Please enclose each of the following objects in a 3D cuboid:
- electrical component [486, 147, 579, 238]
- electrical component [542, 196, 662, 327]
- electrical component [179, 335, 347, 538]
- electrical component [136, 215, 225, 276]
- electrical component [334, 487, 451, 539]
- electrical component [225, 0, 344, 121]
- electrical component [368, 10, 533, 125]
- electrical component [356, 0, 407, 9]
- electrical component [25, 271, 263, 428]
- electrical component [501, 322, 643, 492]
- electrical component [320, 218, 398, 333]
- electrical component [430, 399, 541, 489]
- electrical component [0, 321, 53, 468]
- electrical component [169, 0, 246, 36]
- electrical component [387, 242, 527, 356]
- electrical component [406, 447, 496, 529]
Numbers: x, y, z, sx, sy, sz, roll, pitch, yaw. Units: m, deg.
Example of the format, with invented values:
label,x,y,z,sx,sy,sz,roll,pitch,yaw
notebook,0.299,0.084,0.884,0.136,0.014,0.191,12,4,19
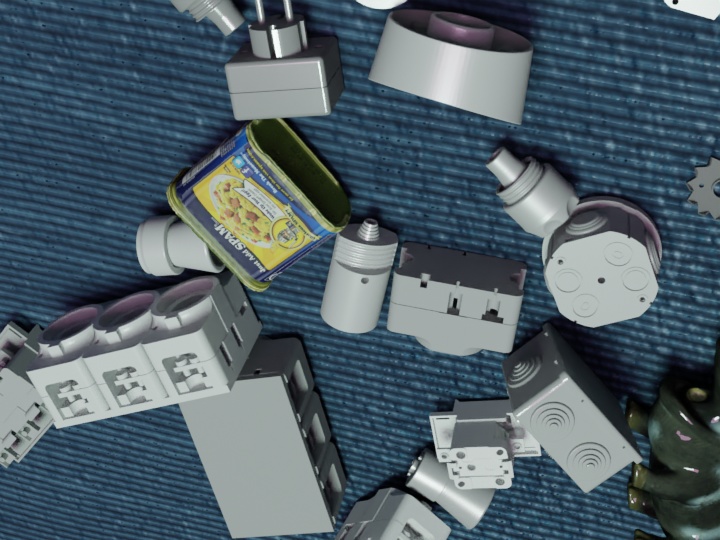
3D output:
label,x,y,z,sx,sy,sz,roll,pitch,yaw
electrical component,0.111,-0.055,0.714,0.062,0.043,0.043,42,119,-11
electrical component,0.163,-0.005,0.726,0.080,0.051,0.080,5,120,9
electrical component,-0.075,0.132,0.850,0.089,0.061,0.150,-8,117,17
electrical component,-0.129,-0.019,0.787,0.055,0.045,0.045,-3,118,15
electrical component,0.025,0.214,0.866,0.050,0.055,0.089,42,149,-13
electrical component,-0.051,-0.142,0.698,0.066,0.047,0.076,-1,119,13
electrical component,0.056,-0.122,0.660,0.099,0.099,0.064,14,115,4
electrical component,0.054,-0.186,0.635,0.138,0.073,0.052,-4,118,15
electrical component,-0.163,0.056,0.810,0.150,0.089,0.061,-14,115,19
electrical component,0.147,0.097,0.762,0.048,0.099,0.099,-39,105,14
electrical component,0.000,0.000,0.770,0.043,0.043,0.081,15,121,4
electrical component,0.094,0.132,0.812,0.081,0.063,0.042,-5,119,15
electrical component,-0.290,0.110,0.885,0.079,0.063,0.121,39,120,-11
electrical component,-0.100,-0.180,0.690,0.043,0.043,0.062,-32,109,26
electrical component,0.068,0.023,0.764,0.089,0.050,0.055,10,121,7
electrical component,0.070,0.170,0.853,0.065,0.044,0.044,30,121,0
